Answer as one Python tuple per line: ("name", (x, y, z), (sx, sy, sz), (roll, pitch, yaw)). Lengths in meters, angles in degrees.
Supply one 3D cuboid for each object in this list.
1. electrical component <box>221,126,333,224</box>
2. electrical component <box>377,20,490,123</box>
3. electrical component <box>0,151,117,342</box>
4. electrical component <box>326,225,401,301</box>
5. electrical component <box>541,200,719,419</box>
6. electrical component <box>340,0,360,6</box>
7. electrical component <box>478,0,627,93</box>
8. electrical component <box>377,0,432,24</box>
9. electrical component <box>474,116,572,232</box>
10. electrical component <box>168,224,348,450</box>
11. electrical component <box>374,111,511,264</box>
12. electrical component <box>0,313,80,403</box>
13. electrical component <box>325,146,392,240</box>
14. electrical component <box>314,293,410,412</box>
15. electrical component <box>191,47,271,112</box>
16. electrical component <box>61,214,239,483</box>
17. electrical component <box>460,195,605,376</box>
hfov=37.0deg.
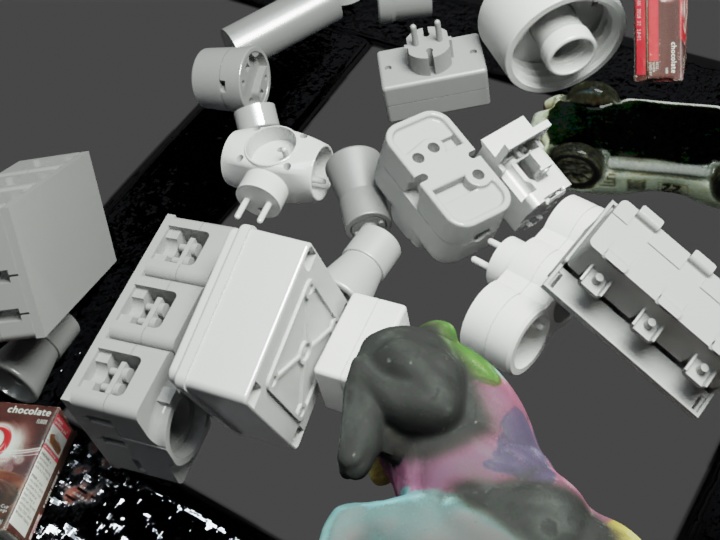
("electrical component", (-0.070, -0.067, 0.819), (0.077, 0.044, 0.079), (11, 56, 20))
("electrical component", (0.056, -0.165, 0.849), (0.083, 0.075, 0.047), (-10, 51, 4))
("electrical component", (-0.231, -0.019, 0.746), (0.062, 0.089, 0.150), (-7, 19, 8))
("electrical component", (0.000, 0.000, 0.754), (0.044, 0.044, 0.065), (19, 54, 25))
("electrical component", (0.183, 0.018, 0.652), (0.121, 0.063, 0.078), (41, 67, 4))
("electrical component", (-0.018, -0.271, 0.966), (0.055, 0.047, 0.055), (-6, 51, 8))
("electrical component", (0.152, -0.184, 0.826), (0.108, 0.108, 0.060), (-18, 57, -2))
("electrical component", (0.038, -0.235, 0.932), (0.046, 0.040, 0.040), (-4, 51, 1))
("electrical component", (0.112, -0.065, 0.761), (0.042, 0.081, 0.063), (-30, 77, -25))
("electrical component", (-0.059, 0.044, 0.676), (0.056, 0.108, 0.108), (14, 70, 20))
("electrical component", (0.055, -0.055, 0.757), (0.054, 0.059, 0.095), (-26, 67, -25))
("electrical component", (-0.229, 0.055, 0.760), (0.044, 0.044, 0.065), (14, 52, 22))
("electrical component", (0.001, -0.054, 0.796), (0.044, 0.044, 0.065), (-14, 56, 1))
("electrical component", (0.021, 0.061, 0.697), (0.077, 0.047, 0.065), (14, 56, 21))
("electrical component", (-0.108, -0.158, 0.893), (0.047, 0.055, 0.055), (7, 54, 21))
("electrical component", (-0.118, 0.051, 0.707), (0.062, 0.089, 0.150), (10, 55, 20))
("electrical component", (0.110, 0.002, 0.721), (0.074, 0.052, 0.138), (30, 63, 30))
